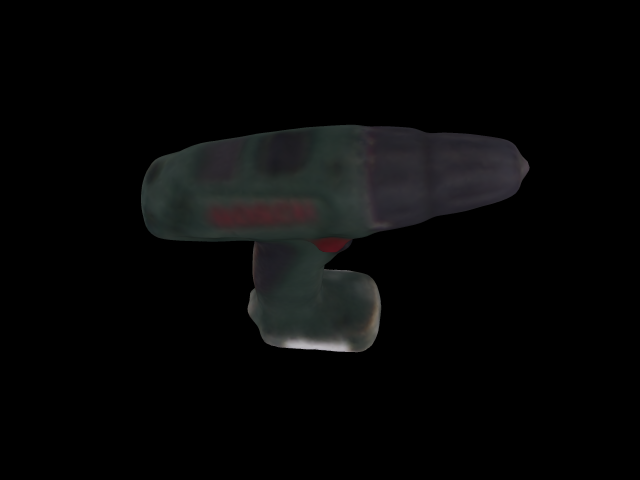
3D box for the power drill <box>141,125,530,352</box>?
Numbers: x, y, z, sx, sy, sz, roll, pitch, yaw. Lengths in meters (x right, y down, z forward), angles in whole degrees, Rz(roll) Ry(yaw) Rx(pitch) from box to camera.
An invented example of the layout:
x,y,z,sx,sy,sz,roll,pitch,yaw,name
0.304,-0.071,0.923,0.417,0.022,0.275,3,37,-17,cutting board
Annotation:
x,y,z,sx,sy,sz,roll,pitch,yaw,name
0.004,0.001,0.400,0.229,0.208,0.075,3,55,2,power drill
